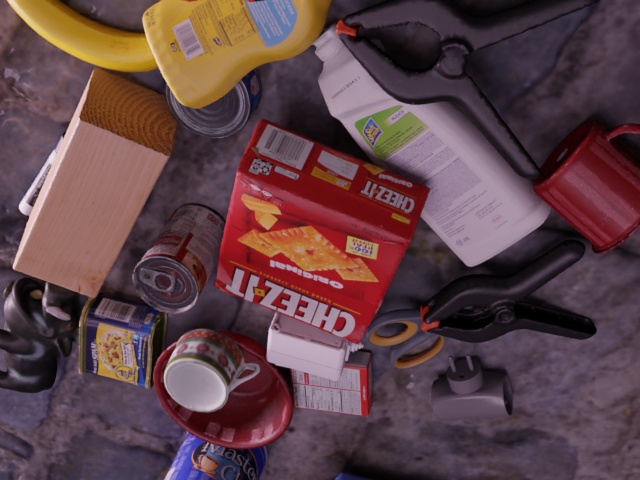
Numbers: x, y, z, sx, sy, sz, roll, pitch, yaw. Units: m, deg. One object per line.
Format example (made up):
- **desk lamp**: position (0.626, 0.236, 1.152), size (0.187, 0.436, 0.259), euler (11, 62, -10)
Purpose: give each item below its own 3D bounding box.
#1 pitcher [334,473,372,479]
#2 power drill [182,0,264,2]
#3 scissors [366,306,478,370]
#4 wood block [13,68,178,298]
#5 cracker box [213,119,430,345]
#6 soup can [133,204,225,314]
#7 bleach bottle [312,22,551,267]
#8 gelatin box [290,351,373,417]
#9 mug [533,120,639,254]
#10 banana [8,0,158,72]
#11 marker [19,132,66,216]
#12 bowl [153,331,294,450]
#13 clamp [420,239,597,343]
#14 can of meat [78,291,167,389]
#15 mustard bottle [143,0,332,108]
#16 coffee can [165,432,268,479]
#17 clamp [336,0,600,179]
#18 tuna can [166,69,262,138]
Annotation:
- **pitcher**: position (0.119, 0.356, 1.221), size (0.243, 0.144, 0.149), euler (16, 114, 10)
- **power drill**: position (-0.008, -0.238, 0.808), size (0.185, 0.187, 0.057), euler (-1, 122, 19)
- **scissors**: position (0.124, 0.067, 1.066), size (0.096, 0.016, 0.202), euler (21, 131, -27)
- **wood block**: position (-0.221, -0.052, 1.051), size (0.090, 0.090, 0.206), euler (21, 129, -17)
- **cracker box**: position (-0.007, 0.001, 1.002), size (0.164, 0.072, 0.214), euler (23, 147, 2)
- **soup can**: position (-0.138, 0.017, 1.074), size (0.068, 0.102, 0.068), euler (8, 125, 12)
- **bleach bottle**: position (0.091, -0.095, 0.954), size (0.103, 0.068, 0.250), euler (-36, 105, 29)
- **gelatin box**: position (0.012, 0.153, 1.166), size (0.089, 0.030, 0.073), euler (6, 126, 13)
- **mug**: position (0.245, -0.055, 0.914), size (0.081, 0.093, 0.117), euler (40, 134, -5)
- **banana**: position (-0.212, -0.199, 0.994), size (0.198, 0.037, 0.070), euler (17, 109, 4)
- **marker**: position (-0.282, -0.070, 1.112), size (0.020, 0.020, 0.121), euler (36, 126, -8)
- **bowl**: position (-0.100, 0.156, 1.186), size (0.162, 0.055, 0.162), euler (8, 125, 12)
- **clamp**: position (0.181, 0.053, 1.022), size (0.171, 0.039, 0.120), euler (-5, 122, 3)
- **can of meat**: position (-0.220, 0.113, 1.194), size (0.084, 0.057, 0.102), euler (14, 127, 5)
- **mustard bottle**: position (-0.053, -0.196, 0.914), size (0.192, 0.058, 0.096), euler (-26, 81, 16)
- **coffee can**: position (-0.128, 0.287, 1.231), size (0.103, 0.140, 0.103), euler (8, 125, 12)
- **clamp**: position (0.119, -0.160, 0.887), size (0.210, 0.036, 0.165), euler (22, 105, -1)
- **tuna can**: position (-0.100, -0.139, 0.999), size (0.086, 0.033, 0.086), euler (8, 125, 12)
